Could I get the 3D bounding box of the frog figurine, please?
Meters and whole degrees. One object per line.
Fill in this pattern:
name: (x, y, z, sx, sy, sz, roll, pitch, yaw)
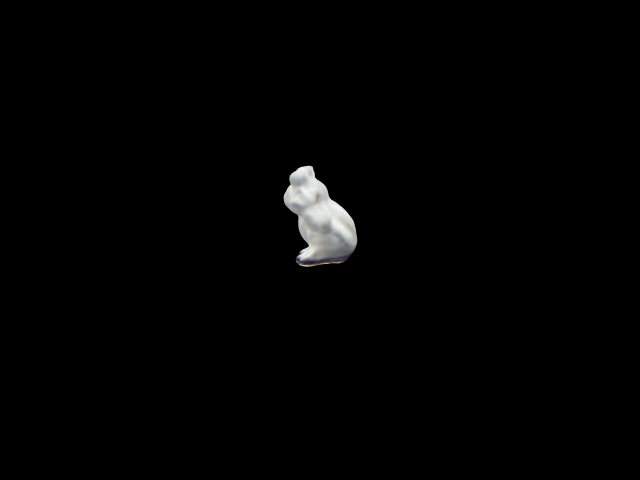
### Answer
frog figurine: (0.003, -0.043, 0.850, 0.122, 0.158, 0.138, 3, 9, 18)
